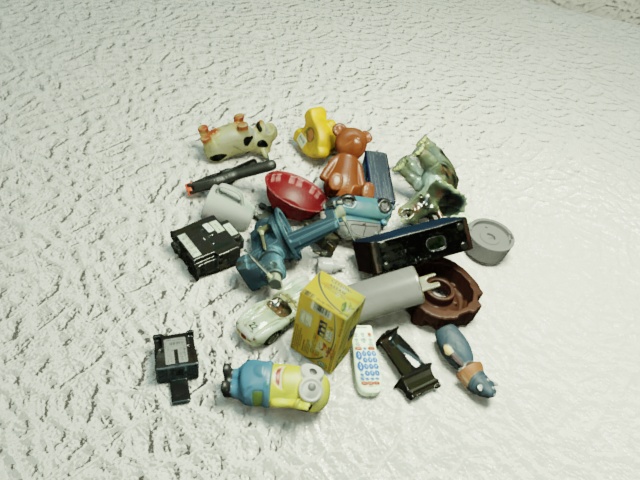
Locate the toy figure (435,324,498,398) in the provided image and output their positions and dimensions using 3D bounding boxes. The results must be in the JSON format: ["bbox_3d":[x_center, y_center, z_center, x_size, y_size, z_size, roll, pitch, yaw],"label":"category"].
[{"bbox_3d":[0.273,0.230,1.005,0.064,0.057,0.155,-15,55,-18],"label":"toy figure"}]

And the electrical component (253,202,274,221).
[{"bbox_3d":[-0.111,-0.052,1.234,0.094,0.021,0.063,27,46,16],"label":"electrical component"}]

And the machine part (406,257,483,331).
[{"bbox_3d":[0.246,0.111,1.121,0.179,0.056,0.179,6,43,-6],"label":"machine part"}]

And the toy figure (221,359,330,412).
[{"bbox_3d":[-0.073,0.243,0.903,0.180,0.089,0.082,2,72,3],"label":"toy figure"}]

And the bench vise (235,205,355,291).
[{"bbox_3d":[-0.055,0.001,1.089,0.241,0.128,0.224,-25,22,4],"label":"bench vise"}]

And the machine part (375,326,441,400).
[{"bbox_3d":[0.157,0.226,0.999,0.084,0.039,0.139,-18,53,-21],"label":"machine part"}]

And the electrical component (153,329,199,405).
[{"bbox_3d":[-0.245,0.216,0.917,0.075,0.047,0.119,-3,44,-14],"label":"electrical component"}]

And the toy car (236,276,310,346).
[{"bbox_3d":[-0.070,0.132,1.032,0.074,0.056,0.202,39,50,25],"label":"toy car"}]

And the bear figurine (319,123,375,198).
[{"bbox_3d":[0.076,-0.191,1.291,0.120,0.132,0.195,18,82,-16],"label":"bear figurine"}]

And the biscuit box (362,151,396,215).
[{"bbox_3d":[0.145,-0.144,1.355,0.063,0.059,0.203,5,45,-6],"label":"biscuit box"}]

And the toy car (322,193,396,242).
[{"bbox_3d":[0.087,-0.045,1.201,0.161,0.109,0.103,4,83,-32],"label":"toy car"}]

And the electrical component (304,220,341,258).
[{"bbox_3d":[-0.001,-0.003,1.196,0.102,0.045,0.078,40,22,22],"label":"electrical component"}]

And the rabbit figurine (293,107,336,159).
[{"bbox_3d":[0.042,-0.267,1.426,0.173,0.121,0.162,-6,46,-43],"label":"rabbit figurine"}]

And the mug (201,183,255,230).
[{"bbox_3d":[-0.196,-0.075,1.187,0.107,0.109,0.081,22,40,-8],"label":"mug"}]

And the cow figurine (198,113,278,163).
[{"bbox_3d":[-0.200,-0.250,1.363,0.195,0.127,0.086,-20,50,-10],"label":"cow figurine"}]

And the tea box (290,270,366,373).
[{"bbox_3d":[0.011,0.148,0.952,0.098,0.169,0.068,32,49,17],"label":"tea box"}]

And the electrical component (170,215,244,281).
[{"bbox_3d":[-0.228,0.012,1.121,0.134,0.058,0.115,-22,55,-31],"label":"electrical component"}]

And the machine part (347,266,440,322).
[{"bbox_3d":[0.111,0.109,1.040,0.243,0.079,0.079,-17,47,4],"label":"machine part"}]

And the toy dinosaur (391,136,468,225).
[{"bbox_3d":[0.289,-0.155,1.354,0.192,0.131,0.405,49,29,-3],"label":"toy dinosaur"}]

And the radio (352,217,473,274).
[{"bbox_3d":[0.195,0.010,1.129,0.230,0.073,0.131,-15,5,-11],"label":"radio"}]
